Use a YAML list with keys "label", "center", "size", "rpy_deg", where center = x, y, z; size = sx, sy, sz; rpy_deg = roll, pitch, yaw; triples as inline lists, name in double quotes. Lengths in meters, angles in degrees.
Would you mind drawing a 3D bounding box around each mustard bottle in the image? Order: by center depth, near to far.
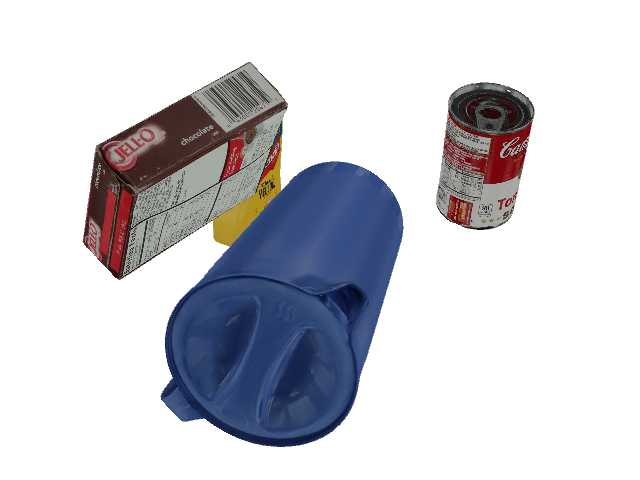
- label: "mustard bottle"
  center: [-0.075, -0.092, 1.129]
  size: [0.058, 0.192, 0.096]
  rpy_deg: [21, 39, 23]

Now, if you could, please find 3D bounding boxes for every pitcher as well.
- label: "pitcher"
  center: [-0.020, 0.037, 0.800]
  size: [0.149, 0.145, 0.242]
  rpy_deg: [9, 27, 12]

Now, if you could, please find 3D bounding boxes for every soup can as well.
- label: "soup can"
  center: [0.132, -0.067, 0.871]
  size: [0.068, 0.102, 0.068]
  rpy_deg: [2, 41, -2]

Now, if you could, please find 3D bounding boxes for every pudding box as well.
- label: "pudding box"
  center: [-0.077, -0.038, 0.597]
  size: [0.113, 0.039, 0.090]
  rpy_deg: [-33, -17, -32]
